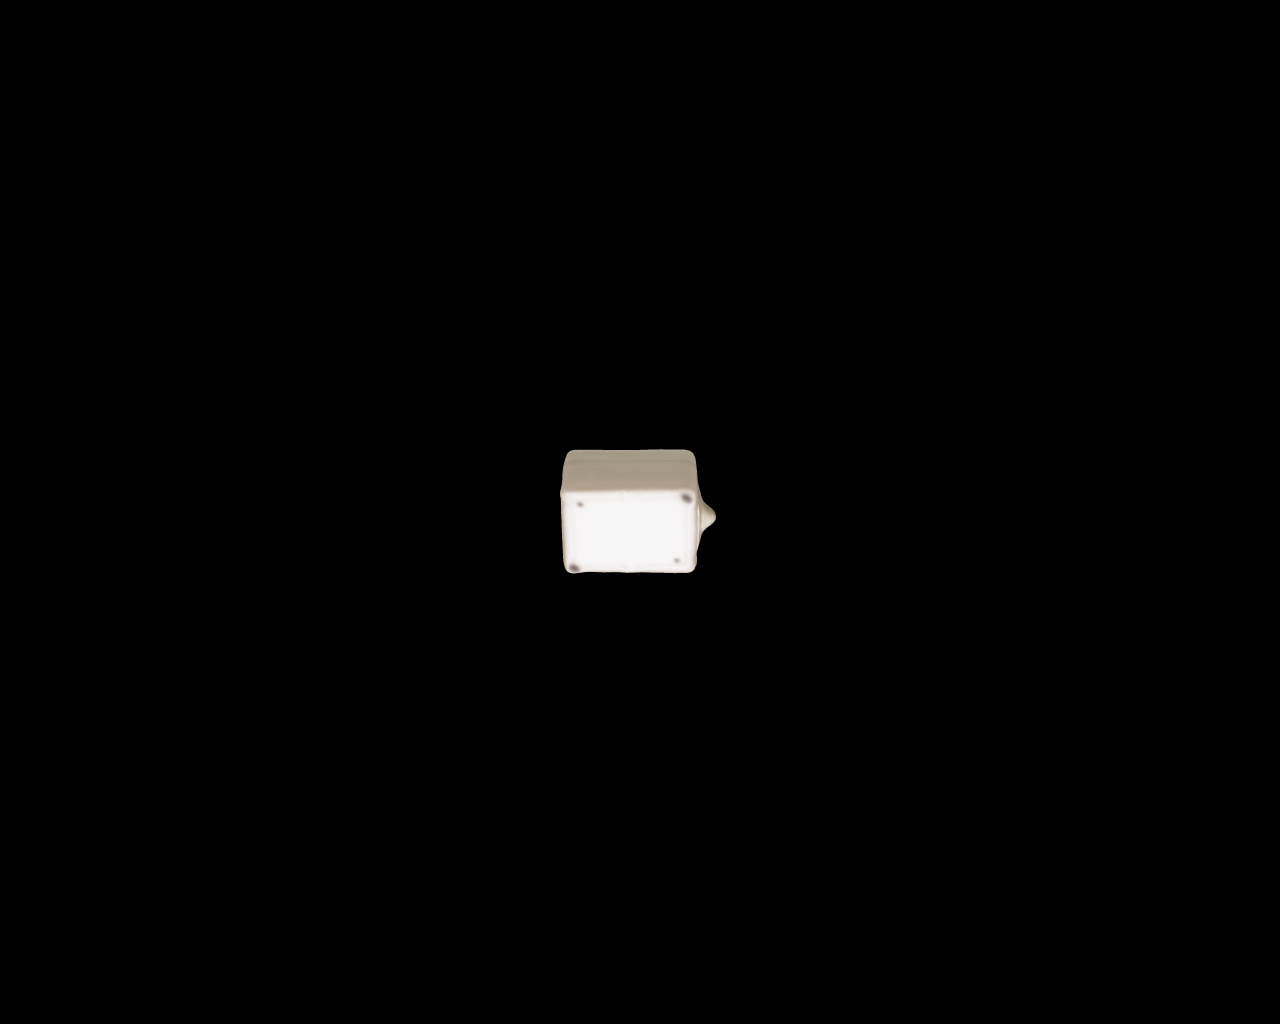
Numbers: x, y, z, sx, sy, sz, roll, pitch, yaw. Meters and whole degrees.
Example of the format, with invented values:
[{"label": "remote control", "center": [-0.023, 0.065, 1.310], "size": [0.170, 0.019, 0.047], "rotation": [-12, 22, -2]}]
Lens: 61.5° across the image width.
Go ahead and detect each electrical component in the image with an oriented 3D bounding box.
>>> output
[{"label": "electrical component", "center": [0.001, -0.003, 0.650], "size": [0.096, 0.061, 0.061], "rotation": [0, 32, 0]}]
